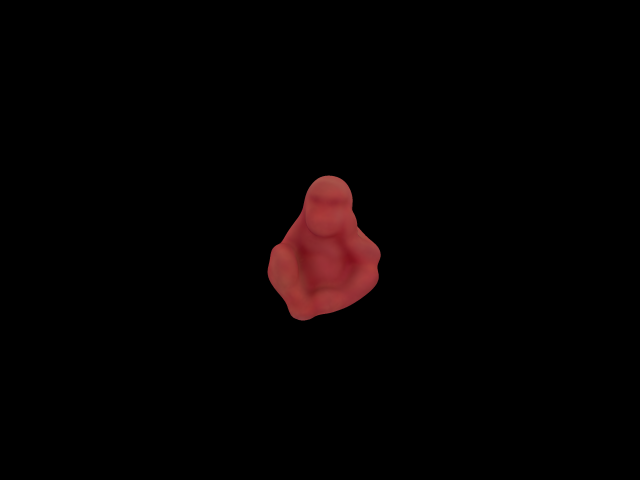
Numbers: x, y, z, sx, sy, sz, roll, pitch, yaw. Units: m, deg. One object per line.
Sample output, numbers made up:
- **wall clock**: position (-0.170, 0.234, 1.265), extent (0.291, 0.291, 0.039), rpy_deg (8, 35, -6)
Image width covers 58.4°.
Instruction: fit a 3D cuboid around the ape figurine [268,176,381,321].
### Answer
- **ape figurine**: position (0.004, 0.001, 0.400), extent (0.077, 0.092, 0.076), rpy_deg (1, 11, 4)
